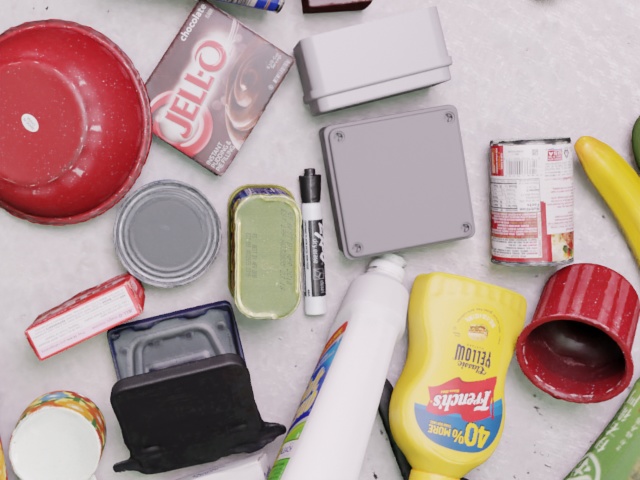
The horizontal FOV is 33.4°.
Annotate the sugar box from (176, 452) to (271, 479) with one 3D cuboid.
[{"bbox_3d":[-0.063,0.272,0.870,0.093,0.048,0.176,-19,89,5],"label":"sugar box"}]

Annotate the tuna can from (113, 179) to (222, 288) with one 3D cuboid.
[{"bbox_3d":[-0.122,-0.006,0.860,0.086,0.034,0.086,-1,97,-7],"label":"tuna can"}]

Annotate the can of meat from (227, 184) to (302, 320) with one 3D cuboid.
[{"bbox_3d":[-0.043,0.009,0.845,0.057,0.084,0.102,0,97,-7],"label":"can of meat"}]

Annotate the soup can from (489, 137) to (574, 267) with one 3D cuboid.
[{"bbox_3d":[0.173,-0.032,0.875,0.068,0.068,0.102,-3,96,-7],"label":"soup can"}]

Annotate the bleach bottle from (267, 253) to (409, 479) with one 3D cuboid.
[{"bbox_3d":[0.016,0.126,0.844,0.068,0.103,0.250,24,66,-6],"label":"bleach bottle"}]

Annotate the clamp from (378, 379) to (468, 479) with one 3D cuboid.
[{"bbox_3d":[0.072,0.237,0.909,0.210,0.036,0.164,40,93,-7],"label":"clamp"}]

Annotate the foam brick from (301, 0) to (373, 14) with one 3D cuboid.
[{"bbox_3d":[0.010,-0.221,0.842,0.053,0.051,0.078,-7,97,-6],"label":"foam brick"}]

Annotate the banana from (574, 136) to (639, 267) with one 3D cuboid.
[{"bbox_3d":[0.269,-0.006,0.894,0.037,0.069,0.198,-24,98,29],"label":"banana"}]

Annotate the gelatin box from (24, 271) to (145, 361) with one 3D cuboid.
[{"bbox_3d":[-0.182,0.057,0.840,0.089,0.073,0.030,-26,98,-3],"label":"gelatin box"}]

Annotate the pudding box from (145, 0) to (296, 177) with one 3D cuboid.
[{"bbox_3d":[-0.087,-0.121,0.848,0.090,0.039,0.113,32,91,-8],"label":"pudding box"}]

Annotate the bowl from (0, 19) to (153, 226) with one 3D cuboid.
[{"bbox_3d":[-0.212,-0.088,0.810,0.162,0.055,0.162,1,97,7],"label":"bowl"}]

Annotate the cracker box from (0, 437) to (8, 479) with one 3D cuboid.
[{"bbox_3d":[-0.325,0.213,0.821,0.164,0.072,0.214,-6,97,11],"label":"cracker box"}]

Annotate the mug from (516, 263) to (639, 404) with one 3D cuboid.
[{"bbox_3d":[0.213,0.081,0.879,0.093,0.081,0.117,19,132,13],"label":"mug"}]

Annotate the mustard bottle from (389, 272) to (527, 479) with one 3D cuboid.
[{"bbox_3d":[0.106,0.128,0.868,0.096,0.058,0.191,16,80,-20],"label":"mustard bottle"}]

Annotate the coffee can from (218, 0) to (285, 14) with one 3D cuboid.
[{"bbox_3d":[-0.090,-0.234,0.798,0.140,0.103,0.103,9,95,-12],"label":"coffee can"}]

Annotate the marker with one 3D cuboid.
[{"bbox_3d":[-0.006,0.001,0.882,0.020,0.020,0.121,-4,97,-7],"label":"marker"}]
